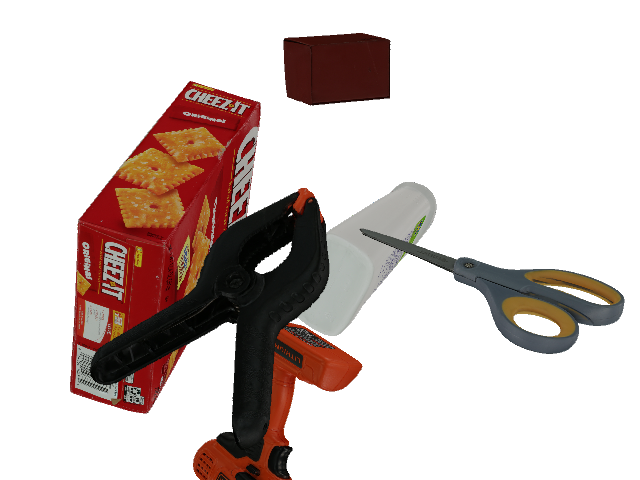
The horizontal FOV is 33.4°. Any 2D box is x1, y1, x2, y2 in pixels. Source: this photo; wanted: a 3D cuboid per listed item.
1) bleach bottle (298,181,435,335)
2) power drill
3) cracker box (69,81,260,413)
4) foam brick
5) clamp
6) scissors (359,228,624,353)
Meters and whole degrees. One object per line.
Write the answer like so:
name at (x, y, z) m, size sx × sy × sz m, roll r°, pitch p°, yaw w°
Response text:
bleach bottle at (0.058, 0.003, 1.075) m, size 0.068 × 0.103 × 0.250 m, roll 35°, pitch 29°, yaw 10°
power drill at (-0.031, 0.181, 0.974) m, size 0.057 × 0.188 × 0.185 m, roll 14°, pitch 11°, yaw -47°
cracker box at (-0.114, 0.001, 0.817) m, size 0.072 × 0.164 × 0.213 m, roll 17°, pitch 37°, yaw 7°
foam brick at (0.014, -0.146, 0.906) m, size 0.078 × 0.051 × 0.053 m, roll -8°, pitch 20°, yaw -25°
clamp at (-0.041, 0.042, 0.625) m, size 0.120 × 0.171 × 0.039 m, roll 30°, pitch -24°, yaw 28°
scissors at (0.102, 0.032, 0.729) m, size 0.202 × 0.016 × 0.096 m, roll 12°, pitch 32°, yaw 23°
